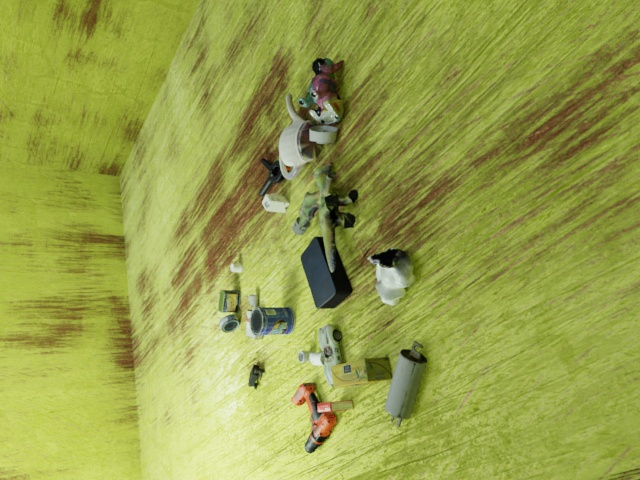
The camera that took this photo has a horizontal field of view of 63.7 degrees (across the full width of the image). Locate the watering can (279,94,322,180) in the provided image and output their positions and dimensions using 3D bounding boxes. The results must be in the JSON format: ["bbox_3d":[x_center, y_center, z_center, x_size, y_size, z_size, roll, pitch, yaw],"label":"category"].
[{"bbox_3d":[-0.086,-0.402,1.938,0.224,0.104,0.349,-3,83,53],"label":"watering can"}]

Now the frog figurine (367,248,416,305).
[{"bbox_3d":[0.214,0.108,1.464,0.137,0.125,0.157,3,124,47],"label":"frog figurine"}]

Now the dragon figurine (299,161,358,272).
[{"bbox_3d":[0.005,-0.088,1.741,0.241,0.121,0.416,-15,60,57],"label":"dragon figurine"}]
